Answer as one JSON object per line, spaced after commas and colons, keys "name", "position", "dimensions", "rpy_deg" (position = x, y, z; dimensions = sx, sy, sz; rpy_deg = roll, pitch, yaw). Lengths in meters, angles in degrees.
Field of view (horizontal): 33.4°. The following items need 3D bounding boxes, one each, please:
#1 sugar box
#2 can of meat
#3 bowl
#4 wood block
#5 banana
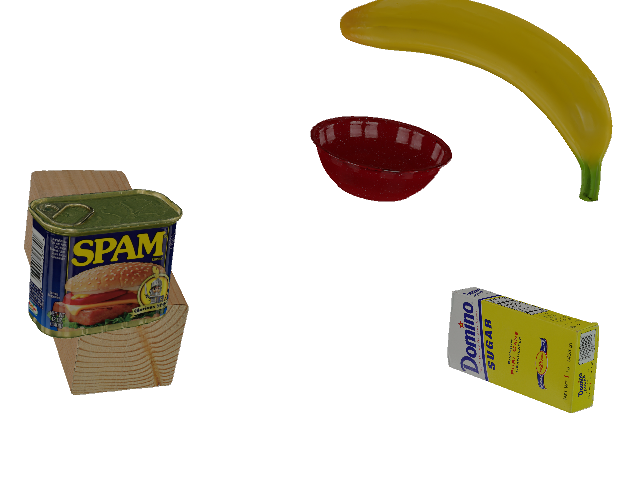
{"name": "sugar box", "position": [0.216, 0.116, 1.163], "dimensions": [0.048, 0.093, 0.177], "rpy_deg": [-9, 16, -42]}
{"name": "can of meat", "position": [-0.152, 0.016, 0.745], "dimensions": [0.101, 0.084, 0.058], "rpy_deg": [-8, 28, -35]}
{"name": "bowl", "position": [0.065, -0.088, 1.212], "dimensions": [0.162, 0.055, 0.162], "rpy_deg": [7, 27, -4]}
{"name": "wood block", "position": [-0.195, 0.030, 0.942], "dimensions": [0.090, 0.091, 0.206], "rpy_deg": [-2, 36, -27]}
{"name": "banana", "position": [0.103, -0.106, 0.646], "dimensions": [0.198, 0.069, 0.037], "rpy_deg": [38, -1, 19]}
